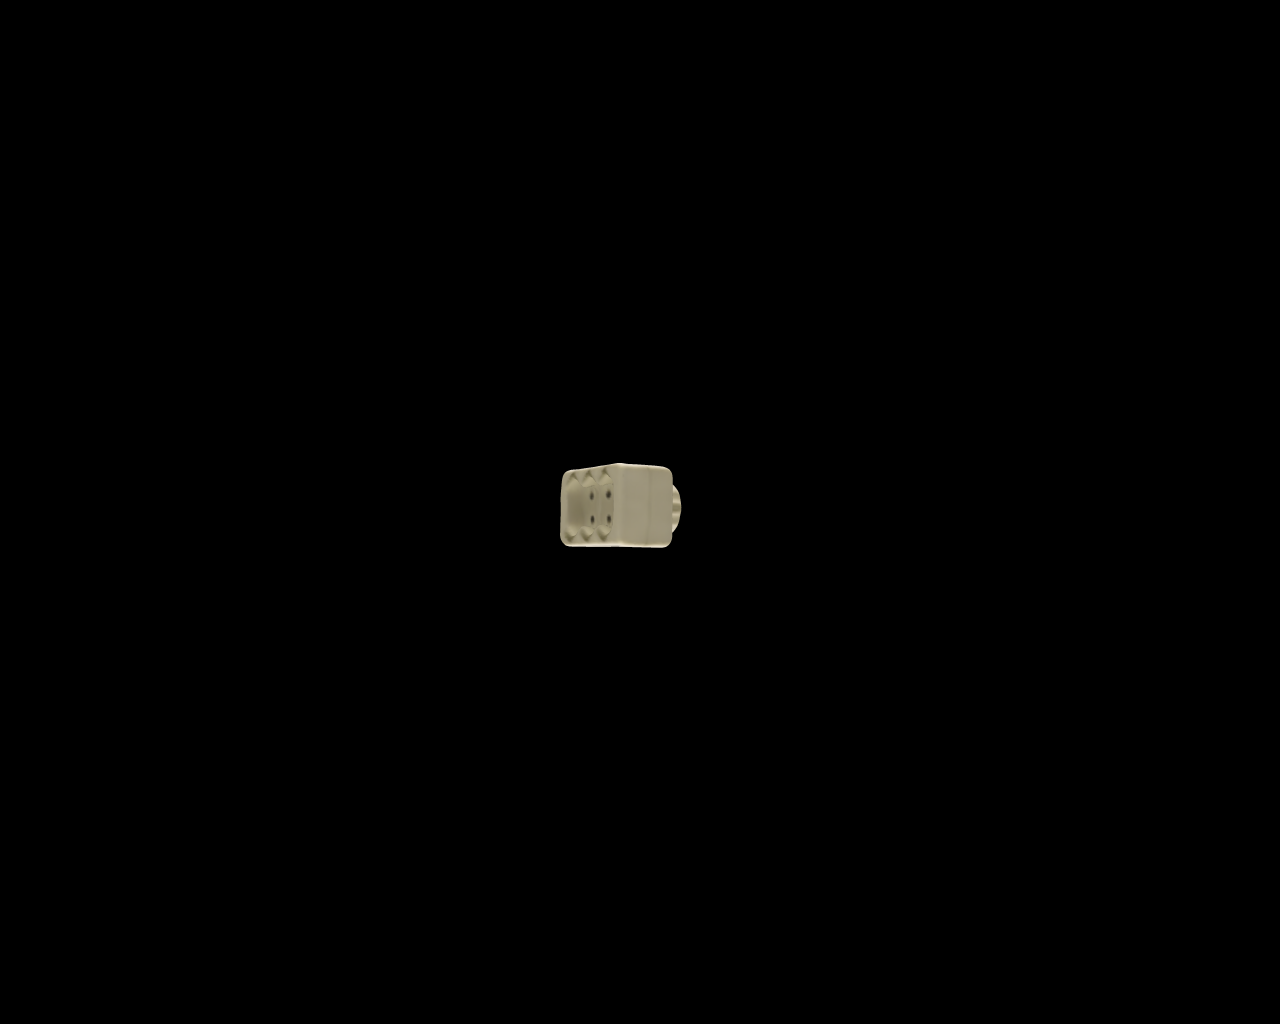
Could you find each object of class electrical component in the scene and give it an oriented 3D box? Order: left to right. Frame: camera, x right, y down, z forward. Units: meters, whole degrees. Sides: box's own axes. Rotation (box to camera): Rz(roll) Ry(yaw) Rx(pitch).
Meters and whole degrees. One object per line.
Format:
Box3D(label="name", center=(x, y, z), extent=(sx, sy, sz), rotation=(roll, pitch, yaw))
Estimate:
Box3D(label="electrical component", center=(0.001, -0.003, 0.650), extent=(0.077, 0.047, 0.065), rotation=(2, -3, -36))
